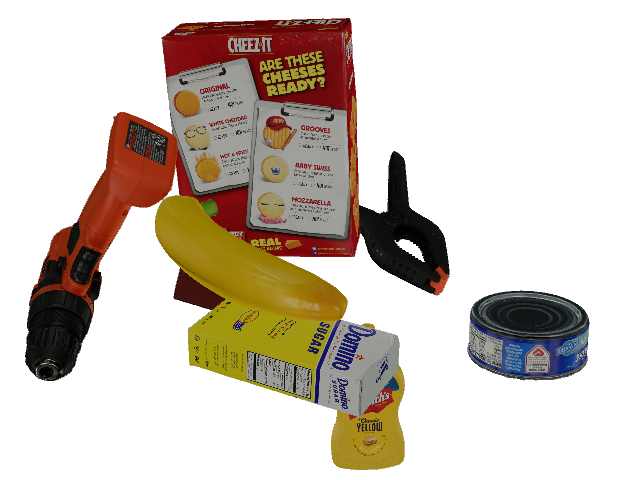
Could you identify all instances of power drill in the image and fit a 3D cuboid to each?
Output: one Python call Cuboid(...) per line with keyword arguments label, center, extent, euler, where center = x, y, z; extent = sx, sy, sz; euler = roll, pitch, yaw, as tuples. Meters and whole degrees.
Cuboid(label="power drill", center=(-0.184, 0.002, 0.872), extent=(0.057, 0.188, 0.184), euler=(25, 28, -21))

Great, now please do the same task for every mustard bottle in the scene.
Cuboid(label="mustard bottle", center=(0.061, 0.201, 1.388), extent=(0.096, 0.192, 0.058), euler=(-1, 15, -3))

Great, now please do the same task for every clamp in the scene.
Cuboid(label="clamp", center=(0.070, -0.018, 1.227), extent=(0.164, 0.210, 0.036), euler=(-13, -38, -26))

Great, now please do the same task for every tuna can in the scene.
Cuboid(label="tuna can", center=(0.150, 0.067, 0.770), extent=(0.086, 0.034, 0.086), euler=(-1, 20, 0))

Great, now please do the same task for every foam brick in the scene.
Cuboid(label="foam brick", center=(-0.114, 0.041, 1.157), extent=(0.078, 0.051, 0.053), euler=(17, 29, 0))

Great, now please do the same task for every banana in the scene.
Cuboid(label="banana", center=(-0.059, 0.005, 0.683), extent=(0.069, 0.037, 0.198), euler=(-13, 28, -27))

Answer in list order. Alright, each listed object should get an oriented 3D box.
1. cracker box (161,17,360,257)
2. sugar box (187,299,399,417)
Cuboid(label="cracker box", center=(-0.049, -0.093, 0.987), extent=(0.164, 0.214, 0.072), euler=(0, 23, 8))
Cuboid(label="sugar box", center=(-0.024, 0.101, 0.982), extent=(0.176, 0.048, 0.093), euler=(11, 26, 23))
